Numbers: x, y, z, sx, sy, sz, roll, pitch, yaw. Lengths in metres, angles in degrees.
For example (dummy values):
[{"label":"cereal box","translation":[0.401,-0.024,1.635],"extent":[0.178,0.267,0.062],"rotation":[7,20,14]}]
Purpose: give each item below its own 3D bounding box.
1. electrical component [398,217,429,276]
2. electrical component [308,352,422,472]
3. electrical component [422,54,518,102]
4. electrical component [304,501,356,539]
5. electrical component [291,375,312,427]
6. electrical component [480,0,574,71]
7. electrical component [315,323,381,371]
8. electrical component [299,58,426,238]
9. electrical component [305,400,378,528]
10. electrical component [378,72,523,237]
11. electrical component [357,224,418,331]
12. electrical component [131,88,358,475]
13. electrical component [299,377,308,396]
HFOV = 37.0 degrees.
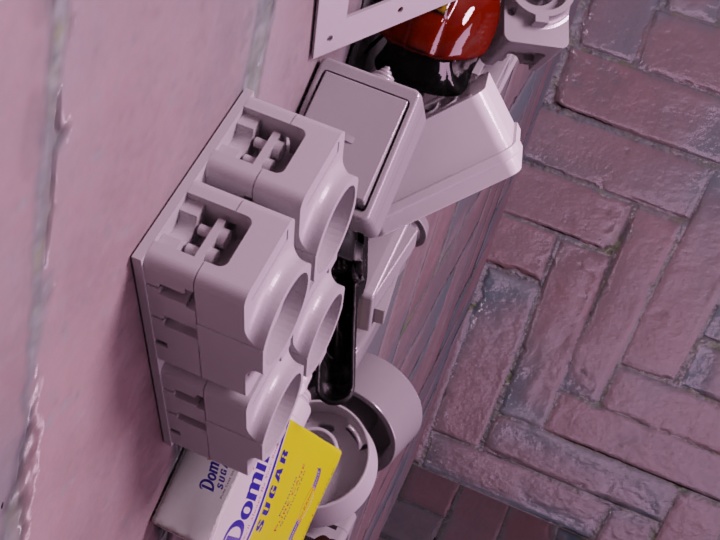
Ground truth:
[{"label":"electrical component","translation":[0.033,-0.029,0.992],"extent":[0.055,0.048,0.066],"rotation":[-53,164,-34]},{"label":"electrical component","translation":[-0.005,0.134,0.969],"extent":[0.060,0.108,0.108],"rotation":[-48,159,-48]},{"label":"electrical component","translation":[0.103,-0.188,0.971],"extent":[0.078,0.063,0.121],"rotation":[100,15,-52]},{"label":"electrical component","translation":[-0.055,0.218,0.913],"extent":[0.055,0.089,0.050],"rotation":[-54,163,-57]},{"label":"electrical component","translation":[-0.053,0.103,0.830],"extent":[0.035,0.035,0.061],"rotation":[100,13,-53]},{"label":"electrical component","translation":[0.120,-0.198,0.780],"extent":[0.056,0.050,0.089],"rotation":[147,-55,-72]},{"label":"electrical component","translation":[-0.008,0.043,0.924],"extent":[0.077,0.043,0.079],"rotation":[-59,167,-46]},{"label":"electrical component","translation":[-0.003,-0.076,0.614],"extent":[0.061,0.062,0.096],"rotation":[53,60,-80]},{"label":"electrical component","translation":[-0.035,0.156,0.874],"extent":[0.064,0.099,0.099],"rotation":[79,33,-62]},{"label":"electrical component","translation":[0.048,-0.077,0.715],"extent":[0.113,0.057,0.078],"rotation":[-25,-166,17]},{"label":"electrical component","translation":[0.000,0.000,0.814],"extent":[0.061,0.061,0.096],"rotation":[95,19,-63]},{"label":"electrical component","translation":[-0.053,0.017,0.543],"extent":[0.186,0.060,0.105],"rotation":[98,16,-56]},{"label":"electrical component","translation":[-0.053,0.048,0.676],"extent":[0.048,0.048,0.062],"rotation":[-33,137,-75]}]
